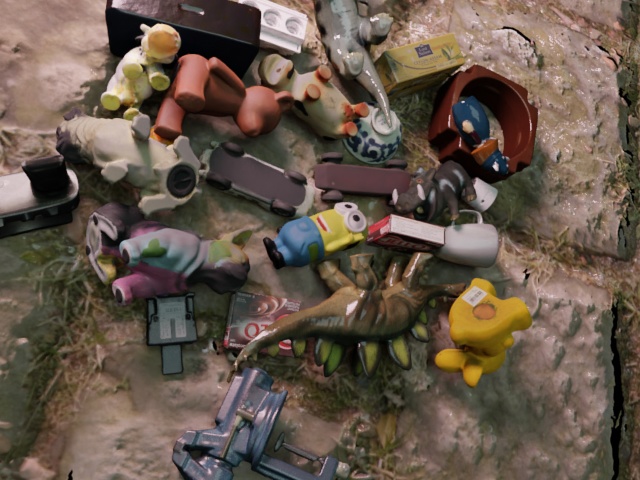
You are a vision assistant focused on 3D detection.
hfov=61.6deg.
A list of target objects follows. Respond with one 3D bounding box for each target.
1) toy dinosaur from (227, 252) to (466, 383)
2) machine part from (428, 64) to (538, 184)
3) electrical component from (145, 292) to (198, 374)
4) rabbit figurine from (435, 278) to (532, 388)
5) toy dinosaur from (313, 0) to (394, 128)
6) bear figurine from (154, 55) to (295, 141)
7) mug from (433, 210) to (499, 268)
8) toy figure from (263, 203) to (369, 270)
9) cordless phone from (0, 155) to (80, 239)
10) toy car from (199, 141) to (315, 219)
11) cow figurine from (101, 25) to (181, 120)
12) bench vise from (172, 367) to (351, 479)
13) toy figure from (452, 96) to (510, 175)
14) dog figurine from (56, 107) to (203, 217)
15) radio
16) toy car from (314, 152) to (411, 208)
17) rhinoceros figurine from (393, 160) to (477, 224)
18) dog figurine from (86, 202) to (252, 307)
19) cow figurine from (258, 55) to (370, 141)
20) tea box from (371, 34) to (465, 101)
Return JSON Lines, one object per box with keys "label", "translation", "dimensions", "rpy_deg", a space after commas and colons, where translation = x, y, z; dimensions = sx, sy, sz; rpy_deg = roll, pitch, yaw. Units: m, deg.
{"label": "toy dinosaur", "translation": [0.065, 0.121, 0.870], "dimensions": [0.471, 0.105, 0.198], "rpy_deg": [-4, 81, -28]}
{"label": "machine part", "translation": [0.325, -0.227, 1.072], "dimensions": [0.201, 0.087, 0.201], "rpy_deg": [19, 73, -16]}
{"label": "electrical component", "translation": [-0.222, 0.139, 0.799], "dimensions": [0.075, 0.048, 0.119], "rpy_deg": [2, 76, -20]}
{"label": "rabbit figurine", "translation": [0.285, 0.181, 0.933], "dimensions": [0.162, 0.122, 0.173], "rpy_deg": [-47, 140, -22]}
{"label": "toy dinosaur", "translation": [0.044, -0.396, 0.974], "dimensions": [0.131, 0.192, 0.404], "rpy_deg": [-12, 100, -4]}
{"label": "bear figurine", "translation": [-0.143, -0.202, 0.846], "dimensions": [0.195, 0.120, 0.132], "rpy_deg": [24, 53, -31]}
{"label": "mug", "translation": [0.267, -0.004, 1.002], "dimensions": [0.107, 0.081, 0.109], "rpy_deg": [3, 82, -11]}
{"label": "toy figure", "translation": [-0.004, -0.006, 0.899], "dimensions": [0.180, 0.089, 0.082], "rpy_deg": [-24, 84, -16]}
{"label": "cordless phone", "translation": [-0.396, -0.066, 0.705], "dimensions": [0.146, 0.184, 0.088], "rpy_deg": [-16, 88, -24]}
{"label": "toy car", "translation": [-0.104, -0.098, 0.895], "dimensions": [0.202, 0.056, 0.073], "rpy_deg": [23, 77, -13]}
{"label": "cow figurine", "translation": [-0.261, -0.263, 0.809], "dimensions": [0.068, 0.167, 0.098], "rpy_deg": [29, 35, -33]}
{"label": "bench vise", "translation": [-0.079, 0.307, 0.765], "dimensions": [0.241, 0.128, 0.224], "rpy_deg": [22, 49, 4]}
{"label": "toy figure", "translation": [0.292, -0.183, 0.973], "dimensions": [0.064, 0.058, 0.154], "rpy_deg": [-29, 95, -16]}
{"label": "dog figurine", "translation": [-0.282, -0.119, 0.795], "dimensions": [0.121, 0.191, 0.172], "rpy_deg": [-54, 135, -16]}
{"label": "radio", "translation": [-0.219, -0.332, 0.862], "dimensions": [0.229, 0.131, 0.073], "rpy_deg": [9, 75, -19]}
{"label": "toy car", "translation": [0.079, -0.105, 0.967], "dimensions": [0.202, 0.053, 0.089], "rpy_deg": [1, 88, -25]}
{"label": "rhinoceros figurine", "translation": [0.209, -0.086, 0.973], "dimensions": [0.190, 0.073, 0.112], "rpy_deg": [-31, 109, -38]}
{"label": "dog figurine", "translation": [-0.210, 0.016, 0.800], "dimensions": [0.219, 0.108, 0.192], "rpy_deg": [-7, 36, -44]}
{"label": "cow figurine", "translation": [-0.025, -0.248, 0.935], "dimensions": [0.194, 0.127, 0.085], "rpy_deg": [35, 66, -26]}
{"label": "tea box", "translation": [0.180, -0.328, 1.033], "dimensions": [0.170, 0.098, 0.068], "rpy_deg": [-24, 88, -26]}
